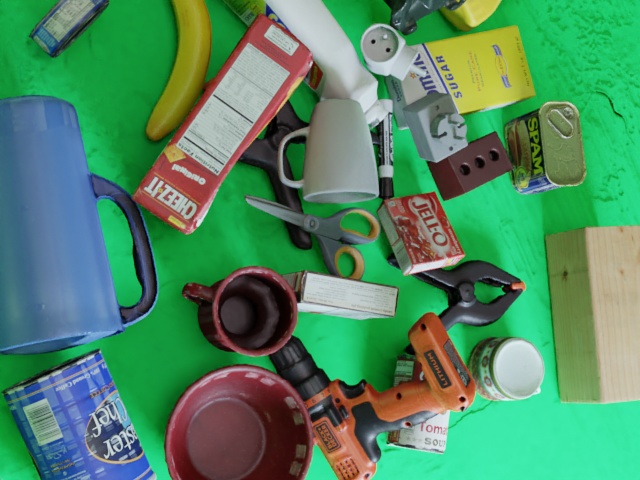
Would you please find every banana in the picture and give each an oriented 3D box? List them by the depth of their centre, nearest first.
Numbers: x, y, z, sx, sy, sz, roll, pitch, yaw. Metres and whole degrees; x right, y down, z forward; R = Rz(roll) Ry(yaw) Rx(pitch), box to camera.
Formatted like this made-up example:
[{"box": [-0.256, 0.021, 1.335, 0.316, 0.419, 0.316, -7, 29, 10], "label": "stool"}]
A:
[{"box": [-0.152, -0.202, 1.160, 0.069, 0.037, 0.198, 0, 81, -3], "label": "banana"}]

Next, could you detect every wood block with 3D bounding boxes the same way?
[{"box": [0.341, 0.090, 1.288, 0.090, 0.091, 0.206, -2, 84, -22], "label": "wood block"}]

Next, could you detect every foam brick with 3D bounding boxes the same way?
[{"box": [0.177, -0.088, 1.266, 0.078, 0.051, 0.053, -27, 93, -22], "label": "foam brick"}]

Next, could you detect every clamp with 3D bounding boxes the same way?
[{"box": [-0.038, -0.115, 1.191, 0.210, 0.036, 0.164, 45, 69, -14], "label": "clamp"}, {"box": [0.157, 0.056, 1.247, 0.171, 0.039, 0.120, -16, 89, -25], "label": "clamp"}]

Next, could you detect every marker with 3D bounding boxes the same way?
[{"box": [0.076, -0.104, 1.246, 0.020, 0.020, 0.121, 2, 82, -22], "label": "marker"}]

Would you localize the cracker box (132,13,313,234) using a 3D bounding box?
[{"box": [-0.096, -0.110, 1.067, 0.072, 0.164, 0.213, 35, 89, -6], "label": "cracker box"}]

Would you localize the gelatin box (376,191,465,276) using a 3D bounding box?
[{"box": [0.115, -0.009, 1.224, 0.073, 0.030, 0.089, -10, 66, -28], "label": "gelatin box"}]

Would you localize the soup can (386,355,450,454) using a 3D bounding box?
[{"box": [0.113, 0.184, 1.196, 0.068, 0.069, 0.102, 13, 79, -20], "label": "soup can"}]

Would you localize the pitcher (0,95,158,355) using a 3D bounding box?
[{"box": [-0.264, -0.013, 1.041, 0.149, 0.145, 0.243, 0, 78, -55], "label": "pitcher"}]

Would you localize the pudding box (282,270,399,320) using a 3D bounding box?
[{"box": [0.017, 0.061, 1.162, 0.113, 0.090, 0.039, 9, 80, -20], "label": "pudding box"}]

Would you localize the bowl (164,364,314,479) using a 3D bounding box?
[{"box": [-0.090, 0.211, 1.117, 0.161, 0.055, 0.162, 3, 82, -22], "label": "bowl"}]

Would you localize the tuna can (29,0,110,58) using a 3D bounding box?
[{"box": [-0.256, -0.227, 1.092, 0.033, 0.086, 0.086, 45, 70, -13], "label": "tuna can"}]

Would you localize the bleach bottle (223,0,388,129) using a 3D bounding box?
[{"box": [-0.014, -0.226, 1.180, 0.250, 0.103, 0.068, 47, 67, -10], "label": "bleach bottle"}]

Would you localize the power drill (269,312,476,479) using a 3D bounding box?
[{"box": [0.055, 0.150, 1.134, 0.188, 0.057, 0.184, -30, 92, 21], "label": "power drill"}]

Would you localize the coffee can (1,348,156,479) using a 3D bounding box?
[{"box": [-0.233, 0.190, 1.037, 0.102, 0.103, 0.140, -24, 92, -23], "label": "coffee can"}]

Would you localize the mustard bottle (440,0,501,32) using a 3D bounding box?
[{"box": [0.220, -0.343, 1.313, 0.191, 0.058, 0.096, -38, 91, -22], "label": "mustard bottle"}]

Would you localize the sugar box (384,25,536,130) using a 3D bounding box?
[{"box": [0.166, -0.196, 1.280, 0.176, 0.048, 0.093, -16, 90, -24], "label": "sugar box"}]

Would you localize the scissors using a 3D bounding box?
[{"box": [-0.008, 0.001, 1.163, 0.201, 0.016, 0.096, 0, 95, -43], "label": "scissors"}]

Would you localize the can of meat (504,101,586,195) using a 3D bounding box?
[{"box": [0.270, -0.109, 1.288, 0.057, 0.084, 0.102, -4, 84, -22], "label": "can of meat"}]

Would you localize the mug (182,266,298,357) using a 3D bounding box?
[{"box": [-0.091, 0.073, 1.121, 0.117, 0.082, 0.093, 21, 76, -19], "label": "mug"}]
